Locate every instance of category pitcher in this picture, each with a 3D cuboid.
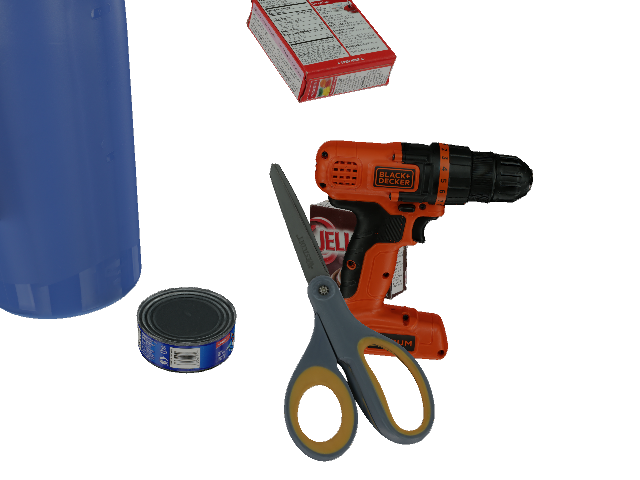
[{"bbox_3d":[-0.191,-0.071,0.694,0.149,0.243,0.145,-5,27,-6],"label":"pitcher"}]

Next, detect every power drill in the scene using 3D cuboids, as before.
[{"bbox_3d":[0.082,0.007,0.922,0.184,0.188,0.057,5,16,1],"label":"power drill"}]

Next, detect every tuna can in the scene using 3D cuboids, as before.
[{"bbox_3d":[-0.116,0.078,0.929,0.086,0.034,0.086,4,31,-2],"label":"tuna can"}]

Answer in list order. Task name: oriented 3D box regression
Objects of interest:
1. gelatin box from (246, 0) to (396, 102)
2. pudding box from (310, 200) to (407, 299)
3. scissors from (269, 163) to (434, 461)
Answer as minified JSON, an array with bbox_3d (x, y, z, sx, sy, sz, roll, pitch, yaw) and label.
[{"bbox_3d":[-0.001,-0.140,0.752,0.073,0.089,0.030,-15,-37,-27],"label":"gelatin box"},{"bbox_3d":[0.041,0.008,1.173,0.114,0.090,0.039,10,19,33],"label":"pudding box"},{"bbox_3d":[-0.010,0.048,0.652,0.096,0.202,0.016,-33,-22,-13],"label":"scissors"}]
